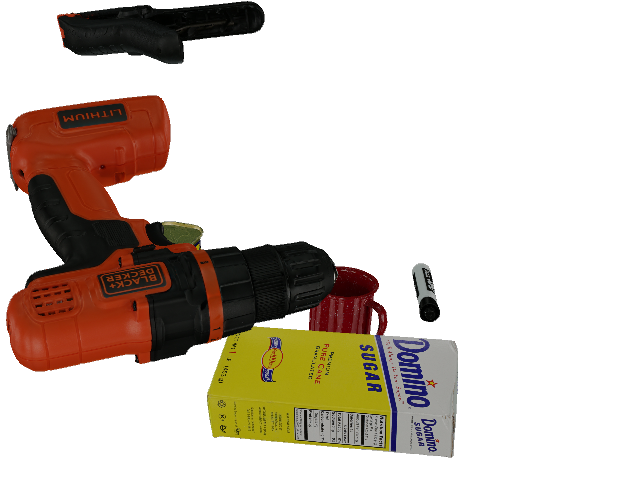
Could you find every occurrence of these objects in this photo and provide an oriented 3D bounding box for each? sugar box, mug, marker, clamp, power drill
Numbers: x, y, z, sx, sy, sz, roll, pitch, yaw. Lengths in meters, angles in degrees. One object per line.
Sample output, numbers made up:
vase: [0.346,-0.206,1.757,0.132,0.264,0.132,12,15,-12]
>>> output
sugar box: [0.012,0.108,0.786,0.176,0.048,0.093,1,31,8]
mug: [0.037,0.093,1.394,0.117,0.081,0.093,19,28,30]
marker: [0.100,0.049,1.021,0.020,0.020,0.121,0,17,2]
clamp: [-0.132,-0.168,0.845,0.172,0.039,0.120,14,24,37]
power drill: [-0.102,-0.012,0.633,0.184,0.057,0.188,-10,44,-20]

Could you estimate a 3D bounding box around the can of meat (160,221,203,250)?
can of meat: [-0.154,0.041,1.048,0.057,0.084,0.102,9,27,19]
